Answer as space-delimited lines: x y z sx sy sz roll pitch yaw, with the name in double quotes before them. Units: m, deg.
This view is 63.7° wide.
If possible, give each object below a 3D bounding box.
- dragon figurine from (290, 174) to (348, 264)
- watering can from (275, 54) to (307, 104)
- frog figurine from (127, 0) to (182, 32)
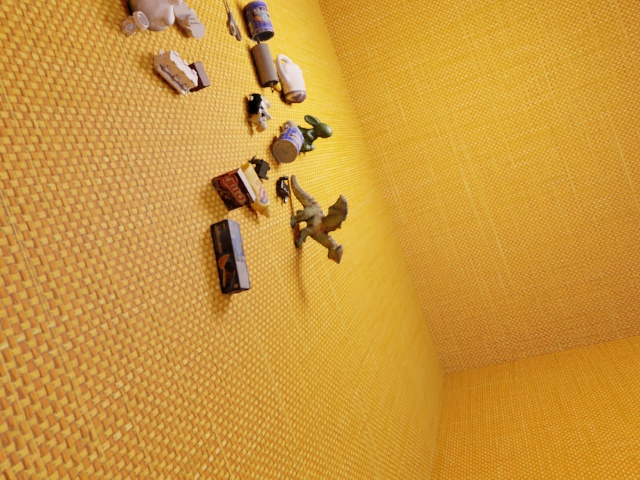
"dragon figurine" 0.006 -0.100 1.996 0.121 0.241 0.416 20 56 -61
"watering can" -0.120 -0.745 2.413 0.349 0.103 0.225 -15 88 -71
"frog figurine" -0.434 -0.648 1.397 0.136 0.158 0.124 69 21 -12
